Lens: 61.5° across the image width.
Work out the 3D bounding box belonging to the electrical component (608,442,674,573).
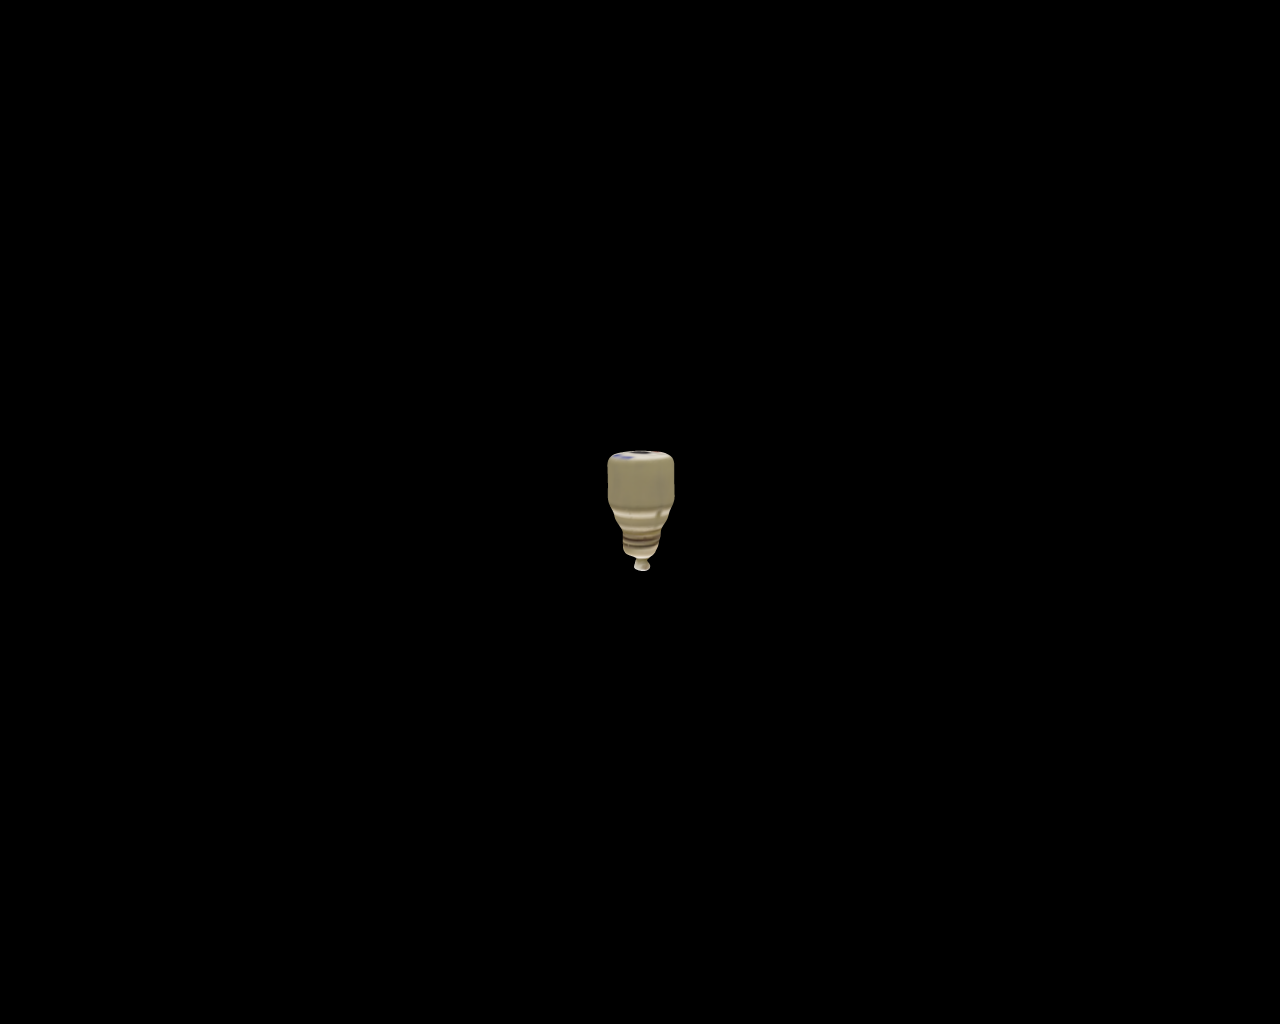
[{"bbox_3d":[0.001,-0.003,0.650,0.040,0.078,0.040,0,10,0],"label":"electrical component"}]
